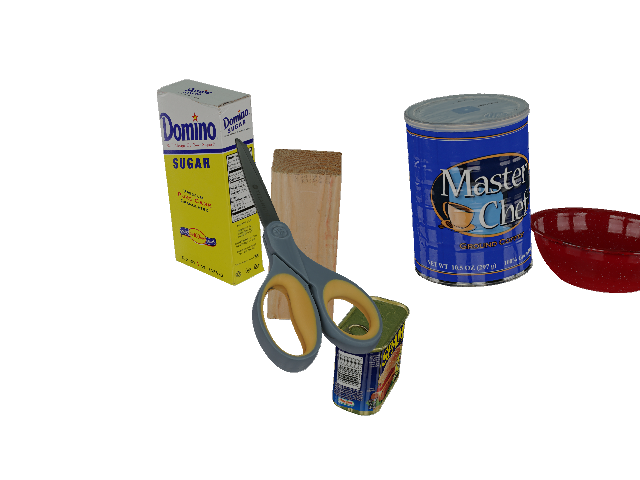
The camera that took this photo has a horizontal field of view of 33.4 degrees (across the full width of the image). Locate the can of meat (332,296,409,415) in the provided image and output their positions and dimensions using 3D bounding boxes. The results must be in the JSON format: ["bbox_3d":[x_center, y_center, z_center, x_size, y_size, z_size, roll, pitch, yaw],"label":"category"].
[{"bbox_3d":[0.050,0.119,1.104,0.057,0.084,0.102,14,28,18],"label":"can of meat"}]

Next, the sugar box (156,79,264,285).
[{"bbox_3d":[-0.102,-0.054,0.992,0.093,0.176,0.048,19,35,41],"label":"sugar box"}]

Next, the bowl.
[{"bbox_3d":[0.288,0.013,1.085,0.162,0.055,0.162,3,17,-1],"label":"bowl"}]

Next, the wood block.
[{"bbox_3d":[-0.022,-0.007,1.397,0.090,0.206,0.091,3,25,-1],"label":"wood block"}]

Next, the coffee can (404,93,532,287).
[{"bbox_3d":[0.126,-0.044,0.904,0.103,0.140,0.103,-5,20,2],"label":"coffee can"}]

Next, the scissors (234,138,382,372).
[{"bbox_3d":[-0.010,0.006,0.732,0.096,0.202,0.016,9,-44,-16],"label":"scissors"}]
